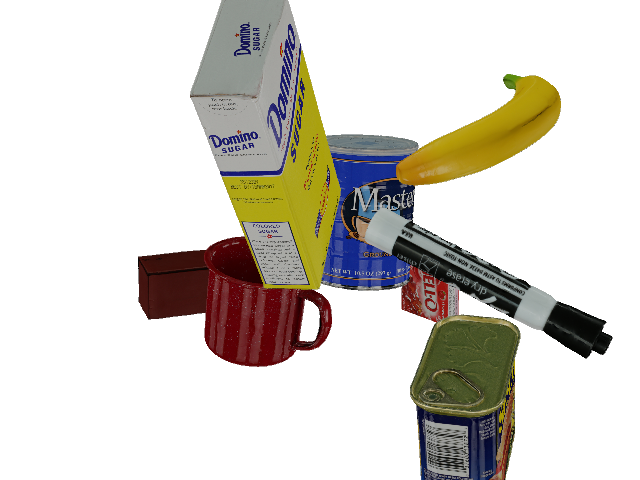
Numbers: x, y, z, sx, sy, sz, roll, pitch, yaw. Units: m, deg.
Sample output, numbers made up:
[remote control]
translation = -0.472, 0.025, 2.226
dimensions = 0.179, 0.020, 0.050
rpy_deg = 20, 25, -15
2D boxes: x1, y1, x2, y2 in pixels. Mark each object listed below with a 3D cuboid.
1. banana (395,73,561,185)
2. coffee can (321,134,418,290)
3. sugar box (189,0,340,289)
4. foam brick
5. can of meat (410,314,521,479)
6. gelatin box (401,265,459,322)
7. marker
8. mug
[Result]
[banana]
translation = 0.131, -0.083, 0.794
dimensions = 0.070, 0.037, 0.197
rpy_deg = -6, 21, 39
[coffee can]
translation = 0.043, -0.031, 1.074
dimensions = 0.103, 0.140, 0.103
rpy_deg = 2, 13, -1
[sugar box]
translation = -0.028, -0.058, 0.665
dimensions = 0.048, 0.093, 0.176
rpy_deg = 2, -38, 13
[foam brick]
translation = -0.146, 0.044, 1.103
dimensions = 0.078, 0.051, 0.053
rpy_deg = -6, 20, -19
[can of meat]
translation = 0.095, 0.110, 0.681
dimensions = 0.057, 0.084, 0.102
rpy_deg = 4, 30, 17
[gelatin box]
translation = 0.139, 0.057, 1.363
dimensions = 0.073, 0.089, 0.030
rpy_deg = 19, 35, 36
[marker]
translation = 0.076, 0.019, 0.489
dimensions = 0.121, 0.020, 0.020
rpy_deg = 28, 9, 17
[mug]
translation = -0.044, 0.056, 0.893
dimensions = 0.117, 0.081, 0.093
rpy_deg = 17, 26, 20
